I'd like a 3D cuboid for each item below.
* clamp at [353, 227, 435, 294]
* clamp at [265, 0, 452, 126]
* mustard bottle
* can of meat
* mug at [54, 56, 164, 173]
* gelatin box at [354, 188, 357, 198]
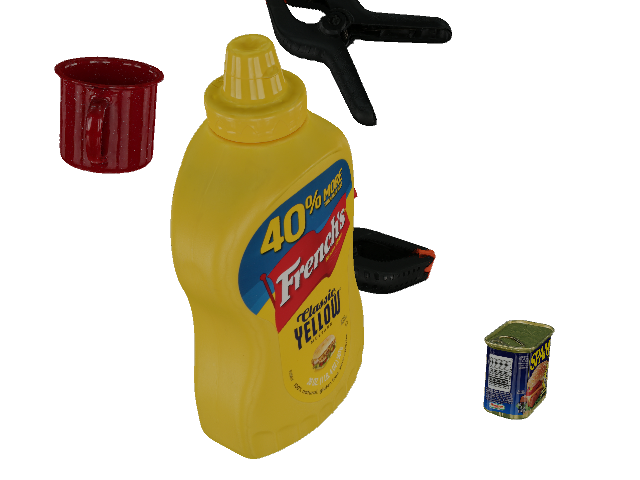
[{"bbox_3d":[0.015,0.022,1.023,0.209,0.036,0.164,8,29,-15],"label":"clamp"},{"bbox_3d":[0.026,-0.185,0.931,0.120,0.171,0.039,-39,-21,-19],"label":"clamp"},{"bbox_3d":[-0.022,0.000,0.466,0.058,0.192,0.096,23,45,32],"label":"mustard bottle"},{"bbox_3d":[0.220,0.144,1.192,0.058,0.084,0.101,9,15,28],"label":"can of meat"},{"bbox_3d":[-0.185,-0.104,0.922,0.093,0.081,0.117,5,24,-5],"label":"mug"},{"bbox_3d":[-0.031,-0.028,0.757,0.089,0.030,0.073,1,26,46],"label":"gelatin box"}]
